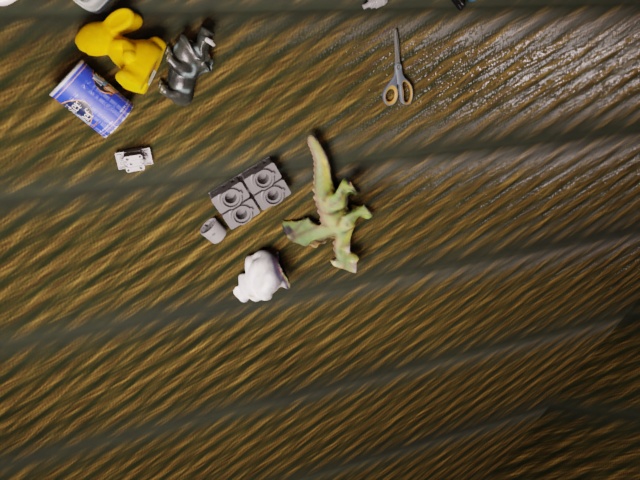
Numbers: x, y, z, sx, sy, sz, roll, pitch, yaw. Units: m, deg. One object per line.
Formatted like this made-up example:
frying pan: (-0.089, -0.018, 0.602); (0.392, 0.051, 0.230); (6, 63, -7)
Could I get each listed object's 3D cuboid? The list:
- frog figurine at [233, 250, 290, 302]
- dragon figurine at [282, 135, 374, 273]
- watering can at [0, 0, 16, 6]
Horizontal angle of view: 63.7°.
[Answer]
frog figurine: (-0.176, 0.106, 1.437); (0.159, 0.122, 0.138); (-22, 87, 1)
dragon figurine: (0.004, -0.072, 1.437); (0.242, 0.124, 0.405); (-36, 111, 8)
watering can: (-0.662, -0.612, 0.936); (0.225, 0.105, 0.341); (-9, 116, -19)
